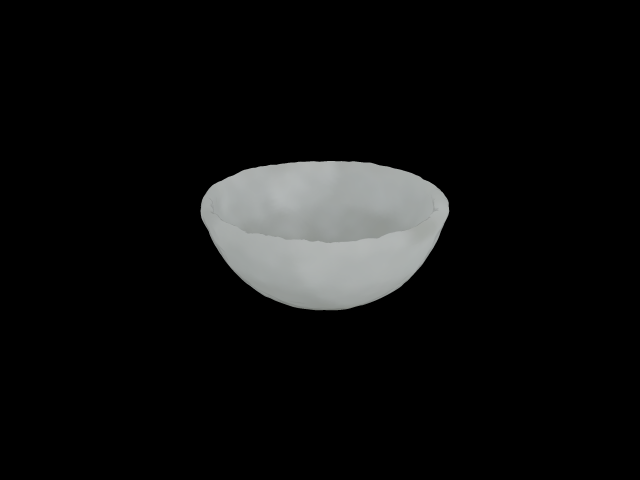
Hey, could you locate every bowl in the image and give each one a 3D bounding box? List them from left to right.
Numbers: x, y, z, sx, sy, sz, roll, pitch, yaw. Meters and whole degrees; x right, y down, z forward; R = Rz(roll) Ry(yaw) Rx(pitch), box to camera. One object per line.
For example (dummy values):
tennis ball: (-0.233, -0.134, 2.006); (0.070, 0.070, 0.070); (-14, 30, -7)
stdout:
bowl: (0.004, 0.001, 0.400); (0.167, 0.075, 0.167); (0, 24, 0)
